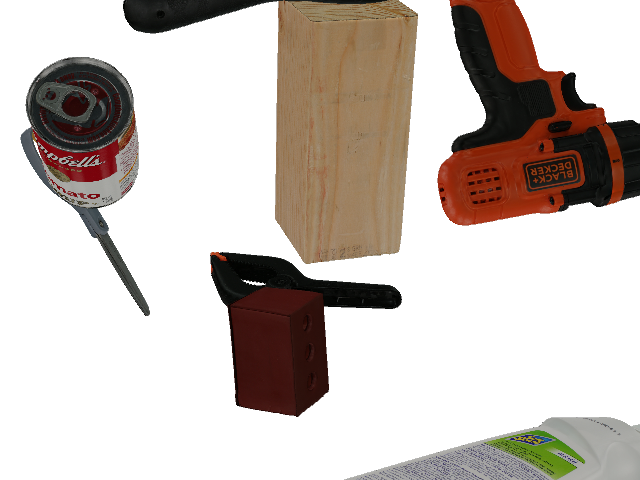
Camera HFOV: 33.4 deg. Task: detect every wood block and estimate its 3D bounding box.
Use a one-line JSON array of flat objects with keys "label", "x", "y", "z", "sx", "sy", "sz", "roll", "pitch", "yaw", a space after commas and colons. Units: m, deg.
[{"label": "wood block", "x": 0.018, "y": -0.096, "z": 0.885, "sx": 0.090, "sy": 0.206, "sz": 0.091, "roll": -7, "pitch": 29, "yaw": -17}]

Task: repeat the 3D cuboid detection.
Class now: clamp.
[{"label": "clamp", "x": -0.043, "y": 0.063, "z": 1.118, "sx": 0.210, "sy": 0.036, "sz": 0.164, "roll": 19, "pitch": 34, "yaw": 27}, {"label": "clamp", "x": -0.018, "y": -0.134, "z": 0.523, "sx": 0.171, "sy": 0.039, "sz": 0.120, "roll": -2, "pitch": 41, "yaw": 2}]

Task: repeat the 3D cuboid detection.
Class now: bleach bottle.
[{"label": "bleach bottle", "x": 0.110, "y": 0.149, "z": 0.593, "sx": 0.250, "sy": 0.068, "sz": 0.103, "roll": -10, "pitch": 21, "yaw": -32}]

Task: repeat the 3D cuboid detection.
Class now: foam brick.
[{"label": "foam brick", "x": -0.029, "y": 0.078, "z": 0.765, "sx": 0.051, "sy": 0.078, "sz": 0.052, "roll": 4, "pitch": 17, "yaw": 28}]

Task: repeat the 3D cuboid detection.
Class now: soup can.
[{"label": "soup can", "x": -0.159, "y": -0.071, "z": 0.727, "sx": 0.068, "sy": 0.068, "sz": 0.102, "roll": 0, "pitch": -20, "yaw": -7}]

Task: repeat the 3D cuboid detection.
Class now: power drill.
[{"label": "power drill", "x": 0.153, "y": -0.112, "z": 0.677, "sx": 0.184, "sy": 0.187, "sz": 0.057, "roll": -11, "pitch": -1, "yaw": -4}]

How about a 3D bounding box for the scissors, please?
[{"label": "scissors", "x": -0.209, "y": -0.029, "z": 1.000, "sx": 0.016, "sy": 0.201, "sz": 0.096, "roll": -24, "pitch": 27, "yaw": 19}]
